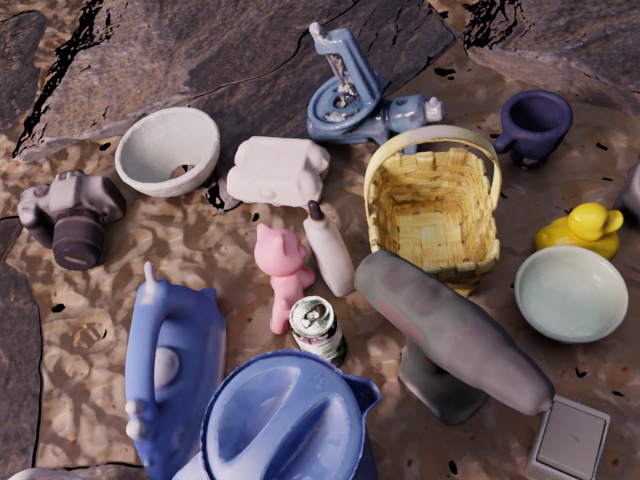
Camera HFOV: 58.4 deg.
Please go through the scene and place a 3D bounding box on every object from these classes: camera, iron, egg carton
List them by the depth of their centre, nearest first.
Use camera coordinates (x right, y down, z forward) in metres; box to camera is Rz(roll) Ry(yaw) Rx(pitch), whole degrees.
[{"bbox_3d":[-0.188,0.157,0.672,0.118,0.142,0.258,-7,57,8],"label":"iron"},{"bbox_3d":[-0.062,-0.098,0.853,0.150,0.069,0.107,6,59,15],"label":"egg carton"},{"bbox_3d":[-0.377,-0.027,0.854,0.143,0.101,0.136,-13,56,4],"label":"camera"}]

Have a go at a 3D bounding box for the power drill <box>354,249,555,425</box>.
[{"bbox_3d":[0.131,0.115,0.592,0.076,0.209,0.229,-40,59,-14],"label":"power drill"}]

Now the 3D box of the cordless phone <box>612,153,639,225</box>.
[{"bbox_3d":[0.433,-0.104,0.683,0.094,0.185,0.148,26,66,25],"label":"cordless phone"}]

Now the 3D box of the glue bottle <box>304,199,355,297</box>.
[{"bbox_3d":[0.007,0.003,0.711,0.037,0.173,0.078,-31,57,-9],"label":"glue bottle"}]

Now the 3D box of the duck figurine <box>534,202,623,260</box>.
[{"bbox_3d":[0.321,-0.011,0.707,0.104,0.086,0.077,-8,57,7],"label":"duck figurine"}]

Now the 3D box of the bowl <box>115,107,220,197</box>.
[{"bbox_3d":[-0.229,-0.126,0.902,0.167,0.075,0.167,-5,57,9],"label":"bowl"}]

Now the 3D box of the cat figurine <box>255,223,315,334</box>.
[{"bbox_3d":[-0.047,0.041,0.731,0.067,0.118,0.127,-11,56,5],"label":"cat figurine"}]

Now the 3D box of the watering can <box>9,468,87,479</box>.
[{"bbox_3d":[-0.255,0.286,0.571,0.172,0.194,0.101,-13,56,4],"label":"watering can"}]

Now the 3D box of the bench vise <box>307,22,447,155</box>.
[{"bbox_3d":[0.070,-0.218,0.811,0.207,0.220,0.121,-6,57,8],"label":"bench vise"}]

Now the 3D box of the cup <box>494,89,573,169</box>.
[{"bbox_3d":[0.284,-0.136,0.789,0.118,0.095,0.091,-37,58,-12],"label":"cup"}]
